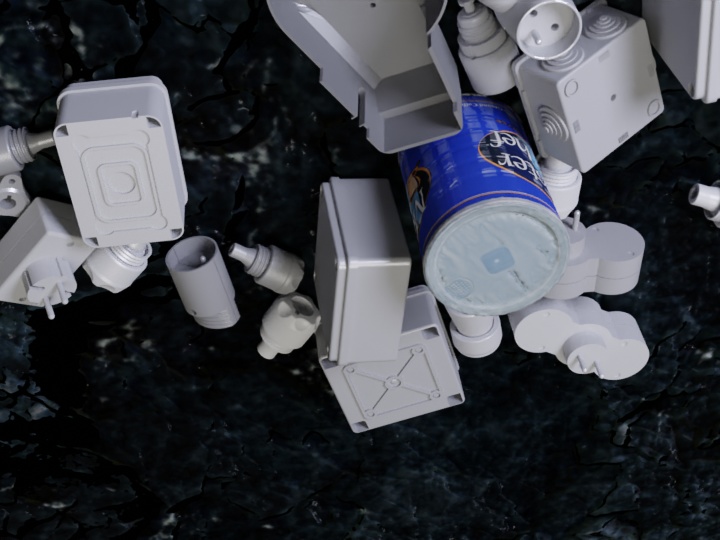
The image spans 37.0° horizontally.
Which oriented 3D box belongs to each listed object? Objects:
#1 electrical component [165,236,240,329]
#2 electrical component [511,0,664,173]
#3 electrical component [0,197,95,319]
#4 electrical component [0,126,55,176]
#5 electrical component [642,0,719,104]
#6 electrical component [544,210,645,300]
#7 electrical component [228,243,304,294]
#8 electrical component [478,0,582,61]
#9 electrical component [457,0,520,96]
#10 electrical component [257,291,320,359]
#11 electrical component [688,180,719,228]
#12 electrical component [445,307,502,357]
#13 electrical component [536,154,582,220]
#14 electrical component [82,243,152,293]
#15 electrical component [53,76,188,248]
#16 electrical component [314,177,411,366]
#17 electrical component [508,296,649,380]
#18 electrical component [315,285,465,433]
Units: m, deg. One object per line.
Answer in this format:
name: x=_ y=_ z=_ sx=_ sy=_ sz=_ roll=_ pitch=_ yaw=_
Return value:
electrical component: x=-0.126 y=0.017 z=0.881 sx=0.043 sy=0.043 sz=0.081 roll=-13 pitch=131 yaw=3
electrical component: x=0.166 y=-0.130 z=0.770 sx=0.100 sy=0.048 sz=0.099 roll=-37 pitch=131 yaw=-12
electrical component: x=-0.240 y=0.002 z=0.823 sx=0.083 sy=0.075 sz=0.047 roll=-43 pitch=147 yaw=26
electrical component: x=-0.251 y=-0.088 z=0.779 sx=0.061 sy=0.035 sz=0.035 roll=-15 pitch=131 yaw=0
electrical component: x=0.233 y=-0.186 z=0.715 sx=0.056 sy=0.108 sz=0.108 roll=-12 pitch=131 yaw=-1
electrical component: x=0.166 y=-0.019 z=0.886 sx=0.138 sy=0.052 sz=0.073 roll=-5 pitch=131 yaw=-4
electrical component: x=-0.078 y=-0.005 z=0.875 sx=0.061 sy=0.035 sz=0.035 roll=25 pitch=123 yaw=-23
electrical component: x=0.104 y=-0.186 z=0.717 sx=0.079 sy=0.077 sz=0.043 roll=24 pitch=123 yaw=-26
electrical component: x=0.088 y=-0.160 z=0.761 sx=0.040 sy=0.040 sz=0.078 roll=-22 pitch=130 yaw=11
electrical component: x=-0.065 y=0.050 z=0.919 sx=0.043 sy=0.043 sz=0.062 roll=24 pitch=124 yaw=-25
electrical component: x=0.301 y=-0.055 z=0.881 sx=0.062 sy=0.048 sz=0.048 roll=14 pitch=127 yaw=-11
electrical component: x=0.099 y=0.043 z=0.934 sx=0.045 sy=0.045 sz=0.055 roll=-13 pitch=132 yaw=3
electrical component: x=0.153 y=-0.074 z=0.843 sx=0.043 sy=0.043 sz=0.062 roll=-2 pitch=129 yaw=-6
electrical component: x=-0.185 y=-0.015 z=0.845 sx=0.043 sy=0.043 sz=0.062 roll=32 pitch=118 yaw=-30
electrical component: x=-0.172 y=-0.079 z=0.783 sx=0.078 sy=0.057 sz=0.113 roll=-6 pitch=131 yaw=-3
electrical component: x=0.000 y=0.000 z=0.842 sx=0.056 sy=0.108 sz=0.108 roll=-2 pitch=131 yaw=-10
electrical component: x=0.197 y=0.066 z=0.949 sx=0.138 sy=0.073 sz=0.052 roll=20 pitch=125 yaw=-23
electrical component: x=0.027 y=0.079 z=0.948 sx=0.109 sy=0.056 sz=0.108 roll=-17 pitch=131 yaw=6
